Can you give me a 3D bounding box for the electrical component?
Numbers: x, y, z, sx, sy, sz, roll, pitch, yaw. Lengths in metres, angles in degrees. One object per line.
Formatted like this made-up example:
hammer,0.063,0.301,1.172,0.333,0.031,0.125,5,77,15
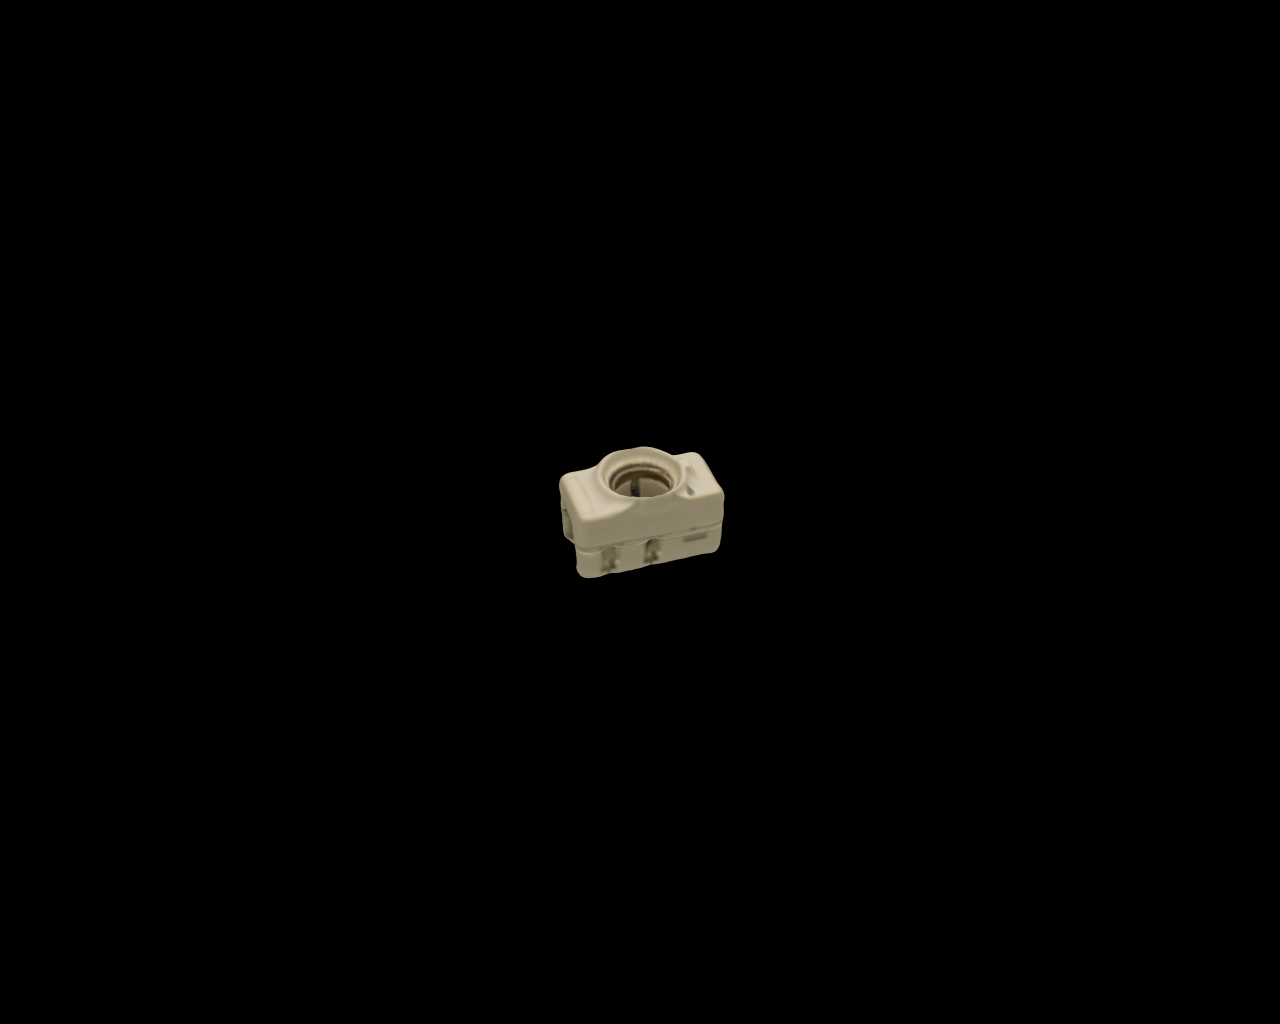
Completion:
electrical component,0.001,-0.003,0.650,0.089,0.055,0.050,-11,39,-13
